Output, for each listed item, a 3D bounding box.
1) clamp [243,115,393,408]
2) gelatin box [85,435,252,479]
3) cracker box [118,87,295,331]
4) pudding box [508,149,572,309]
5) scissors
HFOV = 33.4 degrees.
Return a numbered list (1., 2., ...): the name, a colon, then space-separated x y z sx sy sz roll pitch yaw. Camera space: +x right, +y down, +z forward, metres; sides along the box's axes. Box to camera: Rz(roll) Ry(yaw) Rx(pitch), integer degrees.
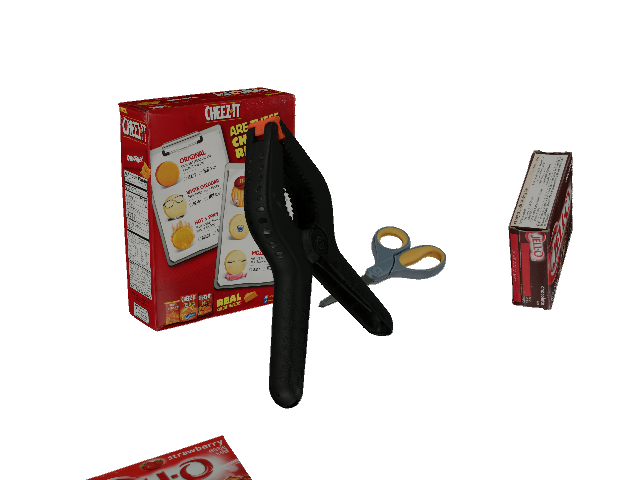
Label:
1. clamp: -0.008 0.007 0.825 0.036 0.210 0.164 -12 2 33
2. gelatin box: -0.079 0.146 0.574 0.089 0.030 0.073 -14 27 -21
3. cracker box: -0.109 -0.035 1.045 0.163 0.214 0.072 -12 20 -35
4. pudding box: 0.192 -0.011 0.924 0.039 0.090 0.113 6 42 18
5. scissors: 0.054 0.026 1.192 0.201 0.016 0.096 -11 42 -36
